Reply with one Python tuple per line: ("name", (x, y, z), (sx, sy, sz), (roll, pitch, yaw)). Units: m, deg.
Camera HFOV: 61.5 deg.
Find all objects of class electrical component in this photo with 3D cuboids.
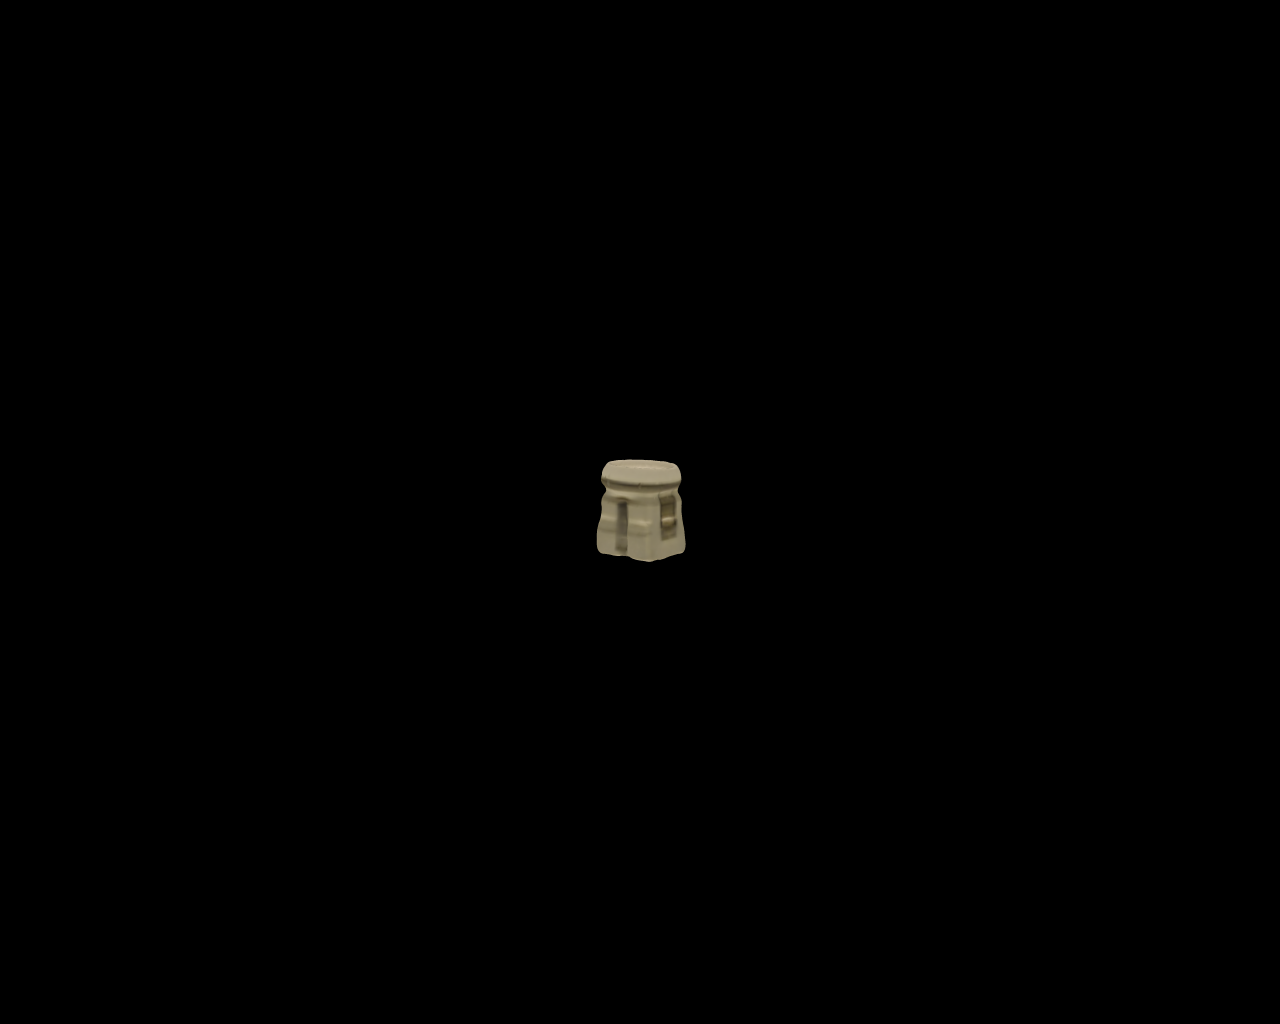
("electrical component", (0.001, -0.003, 0.650), (0.066, 0.055, 0.048), (8, 13, 39))
